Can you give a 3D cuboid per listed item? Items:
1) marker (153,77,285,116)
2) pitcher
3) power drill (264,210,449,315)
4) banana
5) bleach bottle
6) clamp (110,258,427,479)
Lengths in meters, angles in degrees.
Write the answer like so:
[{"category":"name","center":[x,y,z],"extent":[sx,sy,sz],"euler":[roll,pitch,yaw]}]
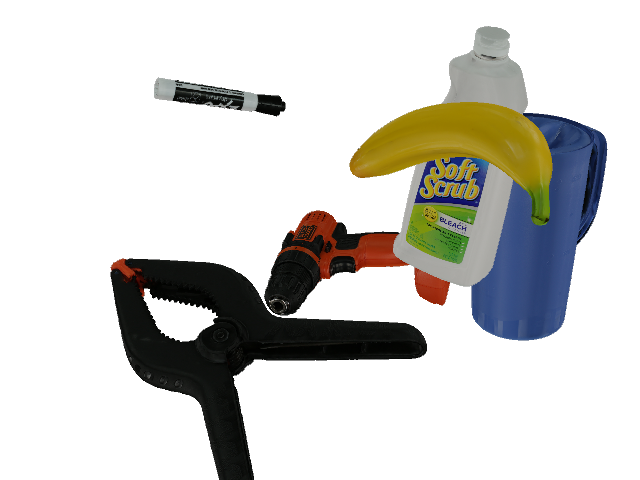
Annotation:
[{"category":"marker","center":[-0.089,-0.129,0.963],"extent":[0.121,0.020,0.020],"euler":[5,-2,-22]},{"category":"pitcher","center":[0.239,-0.017,1.208],"extent":[0.149,0.243,0.145],"euler":[6,27,14]},{"category":"power drill","center":[0.044,0.027,1.142],"extent":[0.188,0.057,0.184],"euler":[4,31,14]},{"category":"banana","center":[0.090,-0.063,0.720],"extent":[0.037,0.069,0.198],"euler":[38,-11,-34]},{"category":"bleach bottle","center":[0.133,-0.081,0.999],"extent":[0.103,0.251,0.068],"euler":[26,40,26]},{"category":"clamp","center":[-0.049,0.066,0.676],"extent":[0.164,0.036,0.210],"euler":[-38,57,-21]}]
